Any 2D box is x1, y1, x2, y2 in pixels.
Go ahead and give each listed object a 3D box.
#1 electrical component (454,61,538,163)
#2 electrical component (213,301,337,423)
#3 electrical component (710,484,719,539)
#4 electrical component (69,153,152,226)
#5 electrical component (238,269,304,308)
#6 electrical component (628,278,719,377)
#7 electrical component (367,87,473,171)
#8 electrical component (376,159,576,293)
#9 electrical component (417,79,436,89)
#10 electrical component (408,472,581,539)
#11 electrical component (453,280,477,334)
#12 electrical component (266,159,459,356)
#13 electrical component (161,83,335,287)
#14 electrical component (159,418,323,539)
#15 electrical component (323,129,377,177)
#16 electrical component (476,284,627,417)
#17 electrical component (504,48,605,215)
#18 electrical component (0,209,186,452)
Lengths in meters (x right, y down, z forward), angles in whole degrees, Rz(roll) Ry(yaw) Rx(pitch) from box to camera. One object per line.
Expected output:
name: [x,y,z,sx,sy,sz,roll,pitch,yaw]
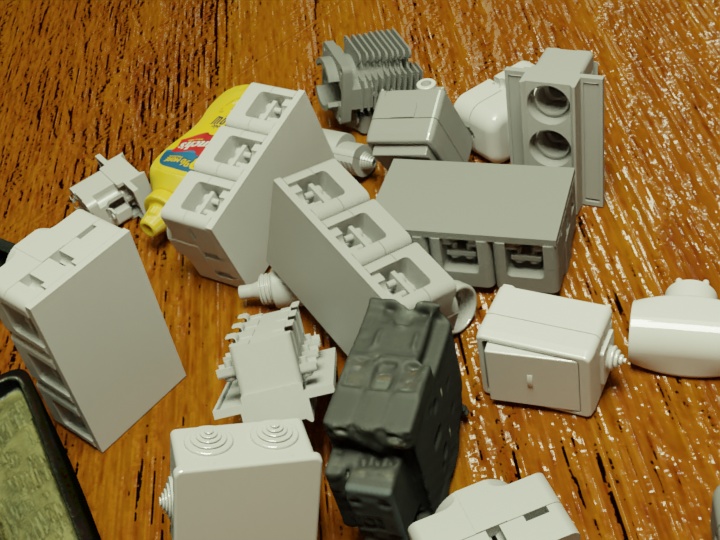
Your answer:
electrical component: [0.140,-0.141,0.968,0.095,0.053,0.059,-31,44,-20]
electrical component: [-0.058,0.063,0.740,0.079,0.063,0.121,-13,7,1]
electrical component: [0.253,0.150,0.616,0.095,0.053,0.059,-3,42,11]
electrical component: [-0.228,-0.068,0.989,0.064,0.042,0.081,-33,45,-19]
electrical component: [-0.067,0.014,0.862,0.061,0.035,0.035,-8,41,9]
electrical component: [0.232,0.034,0.759,0.077,0.043,0.079,4,44,18]
electrical component: [0.054,-0.105,0.928,0.062,0.096,0.061,3,65,28]
electrical component: [0.090,-0.034,0.856,0.150,0.061,0.089,5,44,19]
electrical component: [0.064,-0.145,0.985,0.048,0.062,0.048,-7,42,6]
electrical component: [0.079,0.165,0.645,0.089,0.050,0.055,-20,43,-8]
electrical component: [0.059,0.023,0.818,0.040,0.040,0.046,-38,41,-26]
electrical component: [0.000,0.000,0.791,0.062,0.089,0.150,-25,56,-28]
electrical component: [-0.093,-0.071,0.901,0.062,0.089,0.150,16,62,29]
electrical component: [-0.073,0.141,0.665,0.100,0.099,0.048,-3,28,-15]
electrical component: [-0.022,-0.104,0.976,0.081,0.043,0.043,14,48,27]
electrical component: [0.133,0.059,0.741,0.096,0.061,0.061,11,47,25]
electrical component: [0.165,-0.115,0.883,0.079,0.121,0.063,11,44,24]
electrical component: [-0.196,0.043,0.774,0.062,0.150,0.089,24,53,33]
